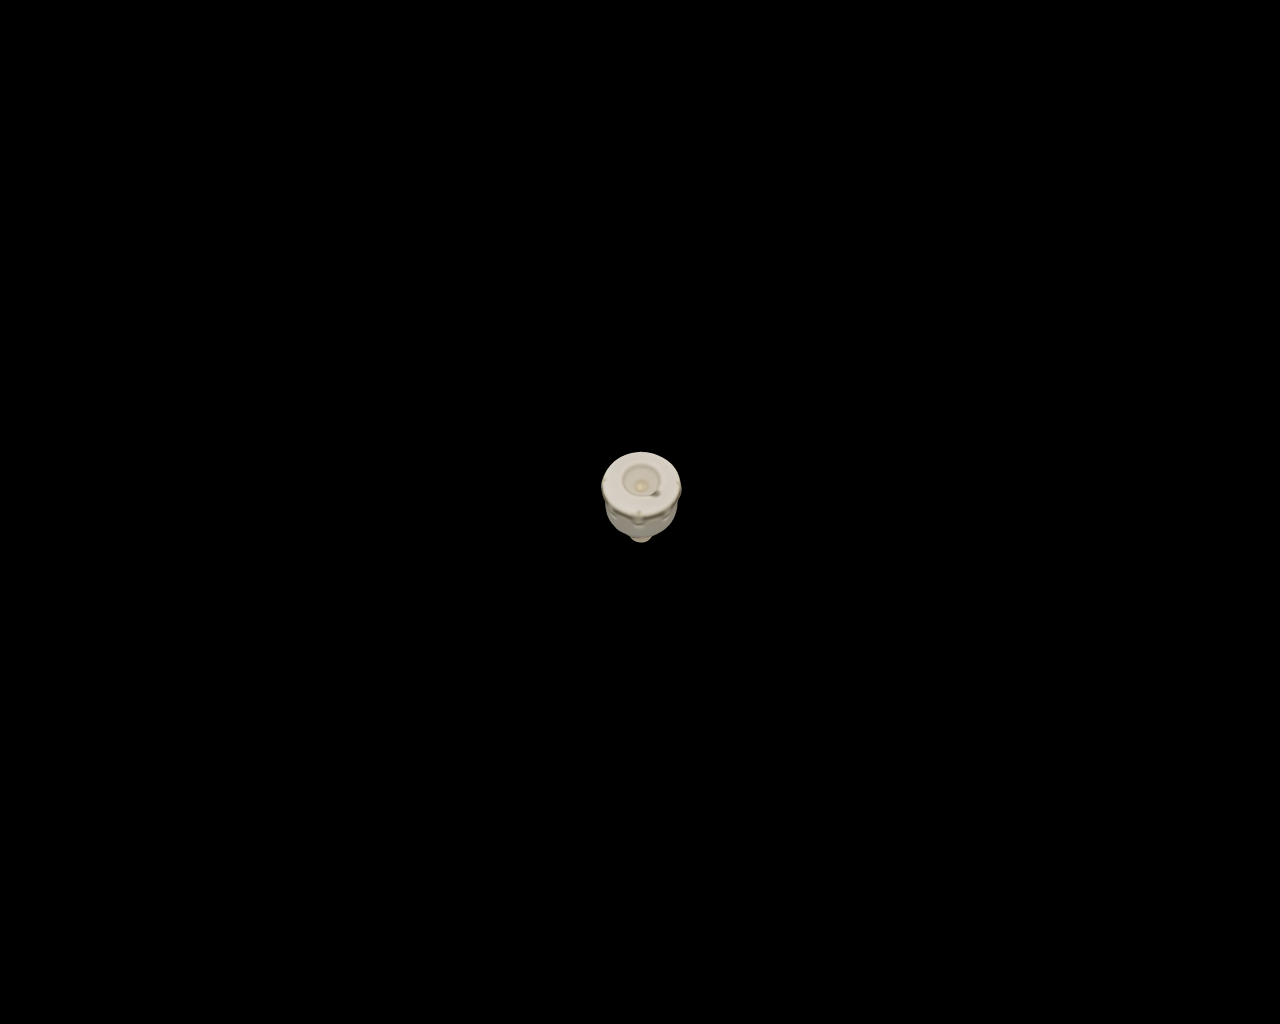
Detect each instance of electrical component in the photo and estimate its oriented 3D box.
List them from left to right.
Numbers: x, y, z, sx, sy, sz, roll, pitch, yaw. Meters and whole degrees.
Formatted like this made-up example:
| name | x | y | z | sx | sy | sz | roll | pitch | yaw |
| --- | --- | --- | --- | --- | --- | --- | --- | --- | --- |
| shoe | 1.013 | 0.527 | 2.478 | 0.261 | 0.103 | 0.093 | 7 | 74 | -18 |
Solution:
| name | x | y | z | sx | sy | sz | roll | pitch | yaw |
| --- | --- | --- | --- | --- | --- | --- | --- | --- | --- |
| electrical component | 0.001 | -0.003 | 0.650 | 0.048 | 0.048 | 0.062 | 0 | -33 | 0 |
